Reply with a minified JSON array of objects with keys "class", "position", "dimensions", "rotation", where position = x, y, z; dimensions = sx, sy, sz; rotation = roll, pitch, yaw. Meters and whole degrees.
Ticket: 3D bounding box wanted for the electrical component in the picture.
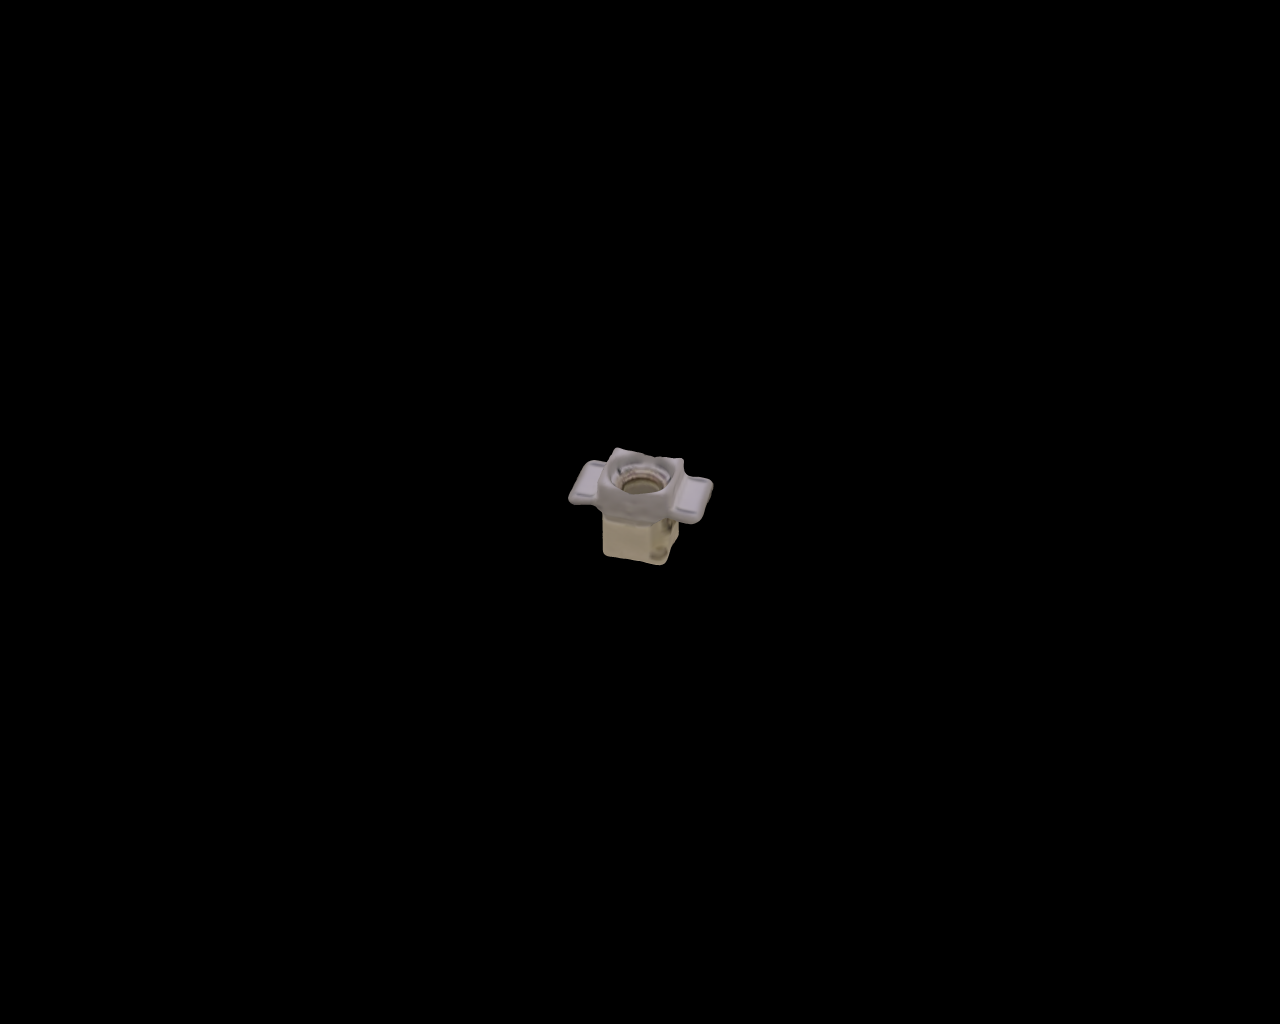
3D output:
[{"class":"electrical component","position":[0.001,-0.003,0.650],"dimensions":[0.081,0.063,0.042],"rotation":[11,40,13]}]
